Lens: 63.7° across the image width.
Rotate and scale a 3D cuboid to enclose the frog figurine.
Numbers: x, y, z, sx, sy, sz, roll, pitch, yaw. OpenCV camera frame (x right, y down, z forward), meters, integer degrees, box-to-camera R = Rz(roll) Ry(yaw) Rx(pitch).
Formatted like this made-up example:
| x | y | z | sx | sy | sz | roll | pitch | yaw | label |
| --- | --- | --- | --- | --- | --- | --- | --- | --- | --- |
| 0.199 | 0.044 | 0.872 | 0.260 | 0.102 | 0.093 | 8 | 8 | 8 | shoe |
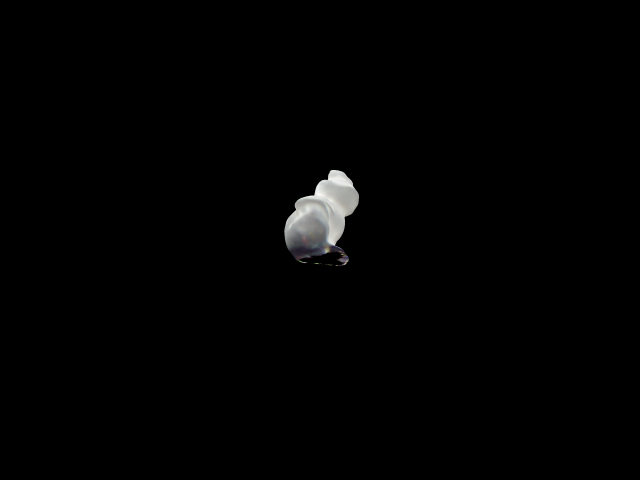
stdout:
| x | y | z | sx | sy | sz | roll | pitch | yaw | label |
| --- | --- | --- | --- | --- | --- | --- | --- | --- | --- |
| 0.003 | -0.043 | 0.850 | 0.122 | 0.162 | 0.136 | -8 | -18 | 25 | frog figurine |
